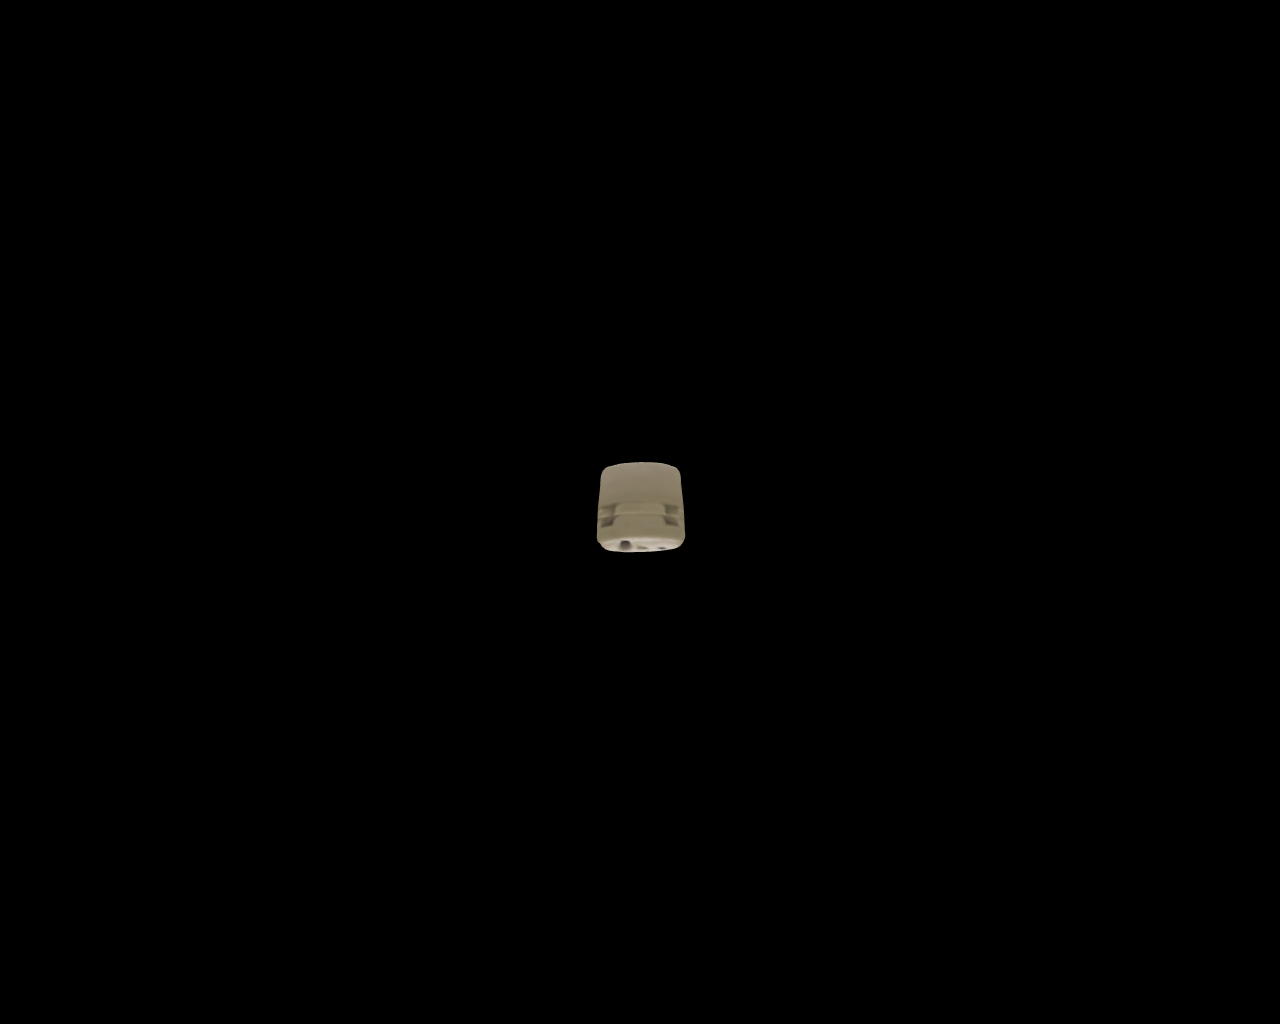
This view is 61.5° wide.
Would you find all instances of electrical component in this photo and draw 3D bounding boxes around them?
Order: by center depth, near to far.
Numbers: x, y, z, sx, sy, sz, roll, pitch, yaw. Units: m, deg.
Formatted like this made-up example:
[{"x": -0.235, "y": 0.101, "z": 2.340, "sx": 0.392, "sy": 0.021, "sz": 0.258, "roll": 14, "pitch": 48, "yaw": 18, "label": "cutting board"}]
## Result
[{"x": 0.001, "y": -0.003, "z": 0.650, "sx": 0.055, "sy": 0.047, "sz": 0.055, "roll": 0, "pitch": -11, "yaw": 0, "label": "electrical component"}]
